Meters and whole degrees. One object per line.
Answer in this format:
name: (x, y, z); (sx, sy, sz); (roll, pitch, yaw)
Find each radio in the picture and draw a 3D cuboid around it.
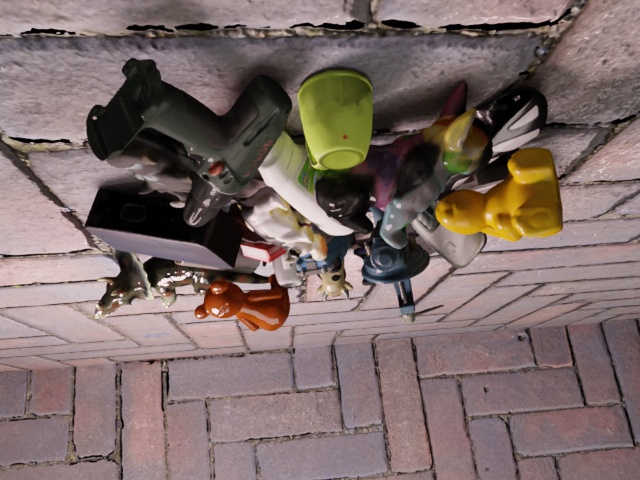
radio: (-0.255, -0.017, 0.882); (0.230, 0.073, 0.131); (8, 162, 12)

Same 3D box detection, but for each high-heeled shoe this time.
high-heeled shoe: (0.184, -0.136, 0.745); (0.249, 0.086, 0.145); (-13, 157, 9)

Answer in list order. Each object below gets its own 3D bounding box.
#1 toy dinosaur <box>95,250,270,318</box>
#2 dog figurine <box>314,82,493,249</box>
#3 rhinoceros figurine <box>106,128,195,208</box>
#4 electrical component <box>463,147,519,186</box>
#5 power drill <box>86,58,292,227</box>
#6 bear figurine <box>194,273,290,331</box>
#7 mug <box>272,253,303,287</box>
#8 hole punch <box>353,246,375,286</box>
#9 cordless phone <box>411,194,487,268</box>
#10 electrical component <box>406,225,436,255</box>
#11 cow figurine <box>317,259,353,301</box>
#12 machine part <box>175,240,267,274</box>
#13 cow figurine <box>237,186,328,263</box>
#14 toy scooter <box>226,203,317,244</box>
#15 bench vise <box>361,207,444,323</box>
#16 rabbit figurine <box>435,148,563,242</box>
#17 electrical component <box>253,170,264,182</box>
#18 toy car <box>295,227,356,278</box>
toy dinosaur: (-0.283, 0.070, 1.169); (0.405, 0.131, 0.192); (-10, 163, -9)
dog figurine: (0.113, -0.109, 0.703); (0.191, 0.108, 0.219); (23, 127, -14)
rhinoceros figurine: (-0.219, -0.099, 0.739); (0.112, 0.073, 0.190); (-14, 159, 20)
electrical component: (0.269, -0.120, 0.840); (0.102, 0.078, 0.045); (-10, 122, 25)
power drill: (-0.152, -0.104, 0.617); (0.232, 0.086, 0.207); (-43, 144, 24)
bear figurine: (-0.166, 0.127, 1.154); (0.196, 0.132, 0.120); (20, 113, -26)
mug: (-0.066, 0.042, 1.147); (0.081, 0.107, 0.109); (-6, 163, -3)
hole punch: (0.146, 0.039, 1.259); (0.142, 0.092, 0.116); (-15, -165, 20)
cordless phone: (0.228, -0.034, 0.947); (0.089, 0.147, 0.184); (-43, 161, 0)
electrical component: (0.236, -0.006, 1.172); (0.134, 0.058, 0.115); (8, 159, -33)
cow figurine: (0.022, 0.059, 1.194); (0.086, 0.127, 0.194); (-6, 159, 10)
machine part: (-0.207, 0.022, 1.094); (0.243, 0.079, 0.079); (10, 156, -38)
cow figurine: (-0.058, -0.015, 0.874); (0.098, 0.068, 0.167); (-22, 128, 20)
toy scooter: (-0.100, -0.038, 0.959); (0.184, 0.075, 0.135); (-15, 158, 39)
bench vise: (0.136, 0.033, 0.965); (0.129, 0.240, 0.224); (-15, -158, 6)
rabbit figurine: (0.260, -0.053, 0.787); (0.173, 0.122, 0.162); (-11, 173, 22)
electrical component: (-0.079, -0.113, 0.819); (0.063, 0.021, 0.094); (-20, 156, 35)
toy car: (-0.002, -0.003, 1.027); (0.109, 0.162, 0.102); (-9, 117, 26)
